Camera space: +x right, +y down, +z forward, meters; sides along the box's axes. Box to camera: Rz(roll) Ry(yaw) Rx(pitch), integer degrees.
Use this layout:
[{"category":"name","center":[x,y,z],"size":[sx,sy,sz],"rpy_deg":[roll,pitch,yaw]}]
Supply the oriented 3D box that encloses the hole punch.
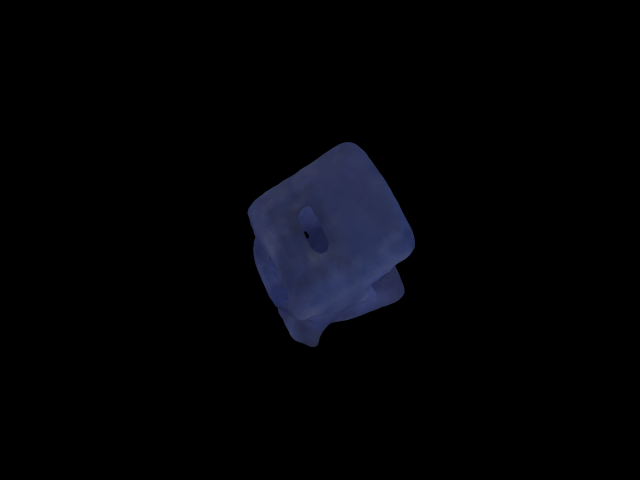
[{"category":"hole punch","center":[0.004,0.001,0.400],"size":[0.101,0.091,0.108],"rpy_deg":[-20,59,-12]}]
